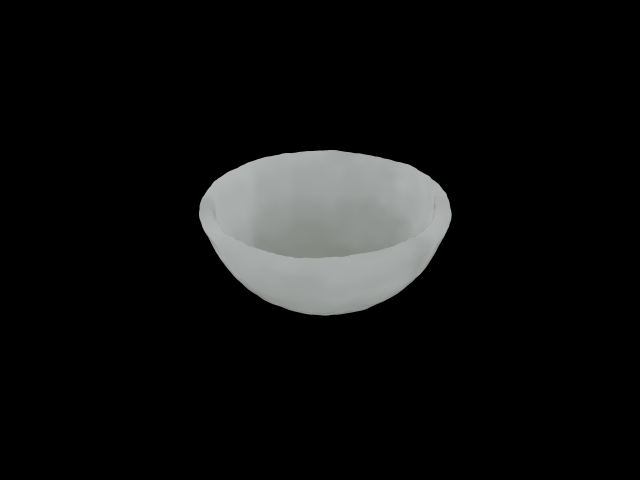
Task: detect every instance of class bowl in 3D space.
[{"bbox_3d":[0.004,0.001,0.400,0.167,0.075,0.167,0,32,0],"label":"bowl"}]
